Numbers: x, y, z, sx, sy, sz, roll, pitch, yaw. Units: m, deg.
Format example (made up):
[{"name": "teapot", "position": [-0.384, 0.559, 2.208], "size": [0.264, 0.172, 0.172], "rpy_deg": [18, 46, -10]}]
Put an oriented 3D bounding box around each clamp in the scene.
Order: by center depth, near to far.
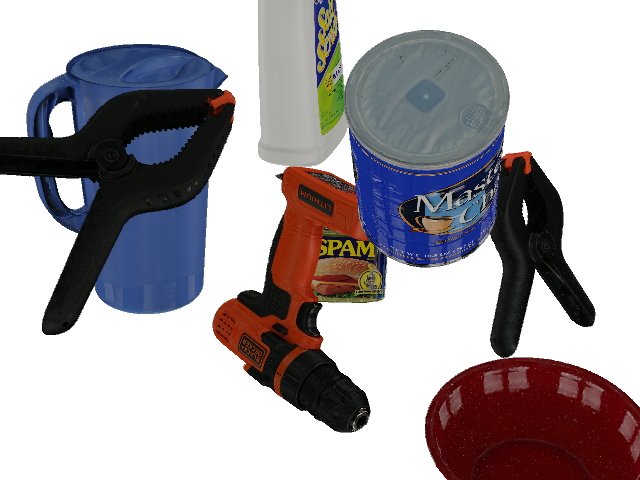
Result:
[{"name": "clamp", "position": [-0.140, -0.038, 0.721], "size": [0.209, 0.165, 0.036], "rpy_deg": [-25, -21, -22]}, {"name": "clamp", "position": [0.173, 0.014, 0.907], "size": [0.120, 0.171, 0.039], "rpy_deg": [-25, 10, -40]}]

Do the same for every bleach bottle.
[{"name": "bleach bottle", "position": [-0.021, -0.197, 0.928], "size": [0.068, 0.251, 0.102], "rpy_deg": [8, 32, 19]}]

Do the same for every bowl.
[{"name": "bowl", "position": [0.155, 0.156, 0.768], "size": [0.162, 0.055, 0.162], "rpy_deg": [-1, 36, 1]}]

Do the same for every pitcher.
[{"name": "pitcher", "position": [-0.176, -0.055, 1.008], "size": [0.149, 0.243, 0.144], "rpy_deg": [9, 27, 13]}]

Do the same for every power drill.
[{"name": "power drill", "position": [-0.004, 0.045, 0.894], "size": [0.185, 0.188, 0.057], "rpy_deg": [32, 17, 38]}]

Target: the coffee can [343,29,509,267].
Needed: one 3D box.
[{"name": "coffee can", "position": [0.072, -0.058, 0.721], "size": [0.103, 0.103, 0.140], "rpy_deg": [0, -28, 6]}]

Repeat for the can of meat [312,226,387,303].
[{"name": "can of meat", "position": [0.025, 0.022, 1.190], "size": [0.102, 0.084, 0.057], "rpy_deg": [2, 17, -2]}]
